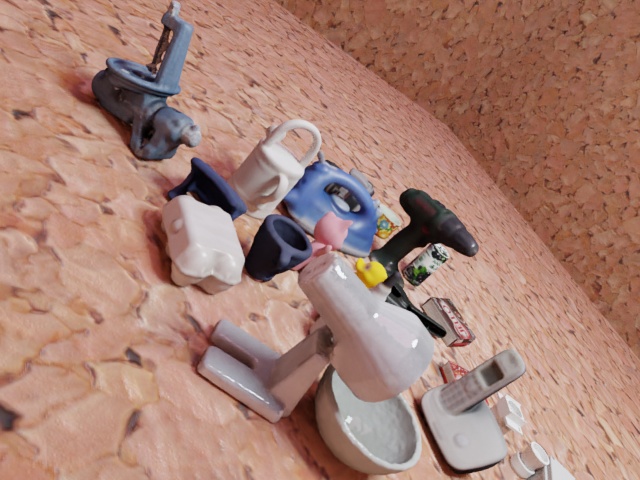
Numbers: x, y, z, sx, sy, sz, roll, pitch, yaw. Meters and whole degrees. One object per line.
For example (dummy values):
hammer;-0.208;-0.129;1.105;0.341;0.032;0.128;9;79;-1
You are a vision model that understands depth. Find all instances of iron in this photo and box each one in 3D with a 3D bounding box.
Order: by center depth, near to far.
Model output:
iron;0.045;-0.071;1.175;0.259;0.141;0.118;32;26;-25

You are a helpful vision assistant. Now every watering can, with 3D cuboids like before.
watering can;-0.080;-0.143;1.033;0.101;0.193;0.172;12;39;-50

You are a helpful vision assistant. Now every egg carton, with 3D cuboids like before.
egg carton;-0.169;0.004;0.805;0.108;0.069;0.150;21;33;-42

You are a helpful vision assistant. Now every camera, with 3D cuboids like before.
camera;0.057;-0.133;1.348;0.137;0.100;0.143;43;24;-1

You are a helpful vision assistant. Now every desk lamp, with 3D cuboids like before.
desk lamp;-0.001;0.126;0.691;0.204;0.213;0.118;37;24;-15

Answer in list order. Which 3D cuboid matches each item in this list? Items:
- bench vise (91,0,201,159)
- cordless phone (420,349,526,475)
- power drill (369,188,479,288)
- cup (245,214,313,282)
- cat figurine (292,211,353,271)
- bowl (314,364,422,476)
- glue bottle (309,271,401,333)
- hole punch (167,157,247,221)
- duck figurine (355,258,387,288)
bench vise;-0.244;-0.251;0.919;0.207;0.219;0.121;41;24;-6
cordless phone;0.260;0.268;0.904;0.094;0.185;0.147;23;31;-39
power drill;0.211;0.006;1.228;0.076;0.208;0.229;19;33;-43
cup;-0.073;0.028;0.886;0.092;0.094;0.117;35;25;-19
cat figurine;0.009;0.004;1.027;0.067;0.117;0.128;40;24;-9
bowl;0.050;0.241;0.753;0.168;0.074;0.167;35;25;-19
glue bottle;0.063;0.107;0.874;0.078;0.173;0.037;27;29;-33
hole punch;-0.169;-0.077;0.912;0.108;0.091;0.101;46;24;4
duck figurine;0.089;0.082;1.064;0.104;0.086;0.078;49;24;12
